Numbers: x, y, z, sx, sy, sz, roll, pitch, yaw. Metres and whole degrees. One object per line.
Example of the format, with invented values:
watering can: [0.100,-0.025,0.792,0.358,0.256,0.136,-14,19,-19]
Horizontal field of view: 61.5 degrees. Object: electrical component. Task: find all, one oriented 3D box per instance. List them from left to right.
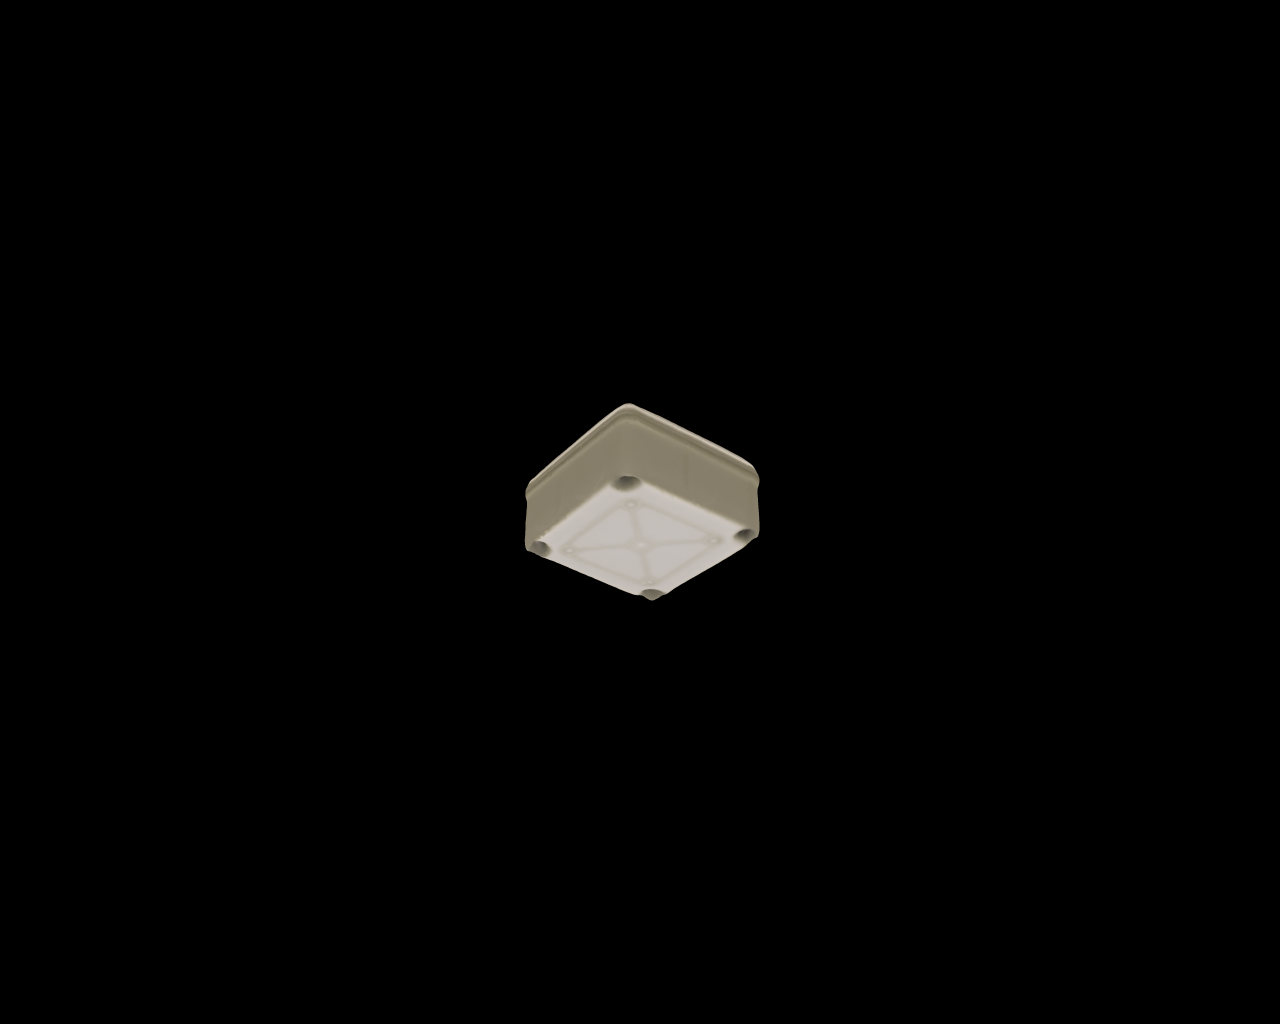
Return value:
electrical component: [0.001,-0.003,0.650,0.109,0.056,0.108,24,-41,-31]
